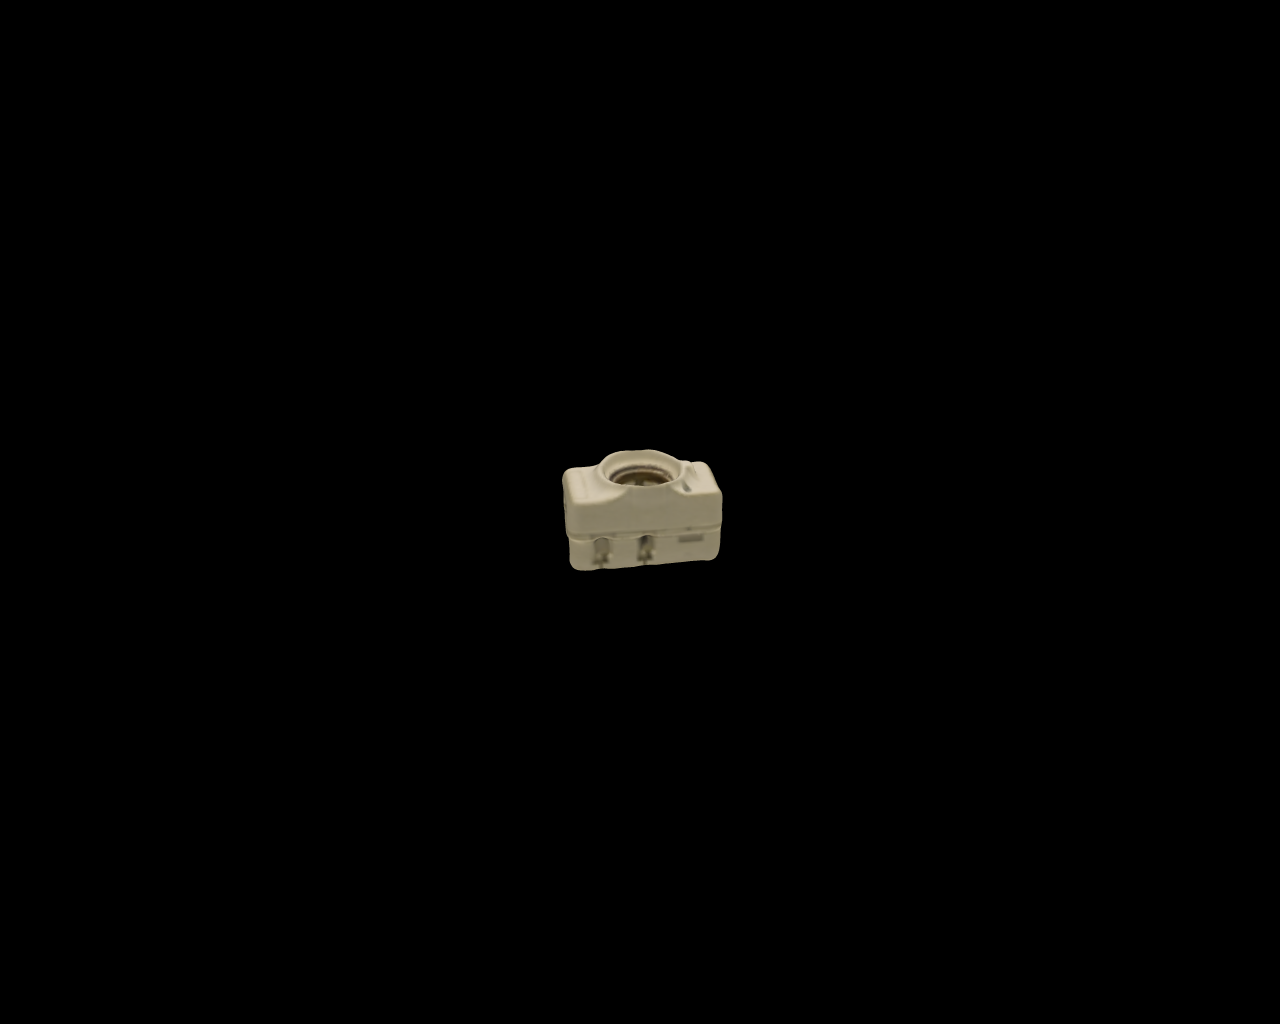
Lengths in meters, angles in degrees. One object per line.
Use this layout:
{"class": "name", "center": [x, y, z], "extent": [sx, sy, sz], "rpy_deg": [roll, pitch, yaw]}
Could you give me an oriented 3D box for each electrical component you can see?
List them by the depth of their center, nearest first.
{"class": "electrical component", "center": [0.001, -0.003, 0.650], "extent": [0.089, 0.055, 0.050], "rpy_deg": [-4, 28, -7]}
